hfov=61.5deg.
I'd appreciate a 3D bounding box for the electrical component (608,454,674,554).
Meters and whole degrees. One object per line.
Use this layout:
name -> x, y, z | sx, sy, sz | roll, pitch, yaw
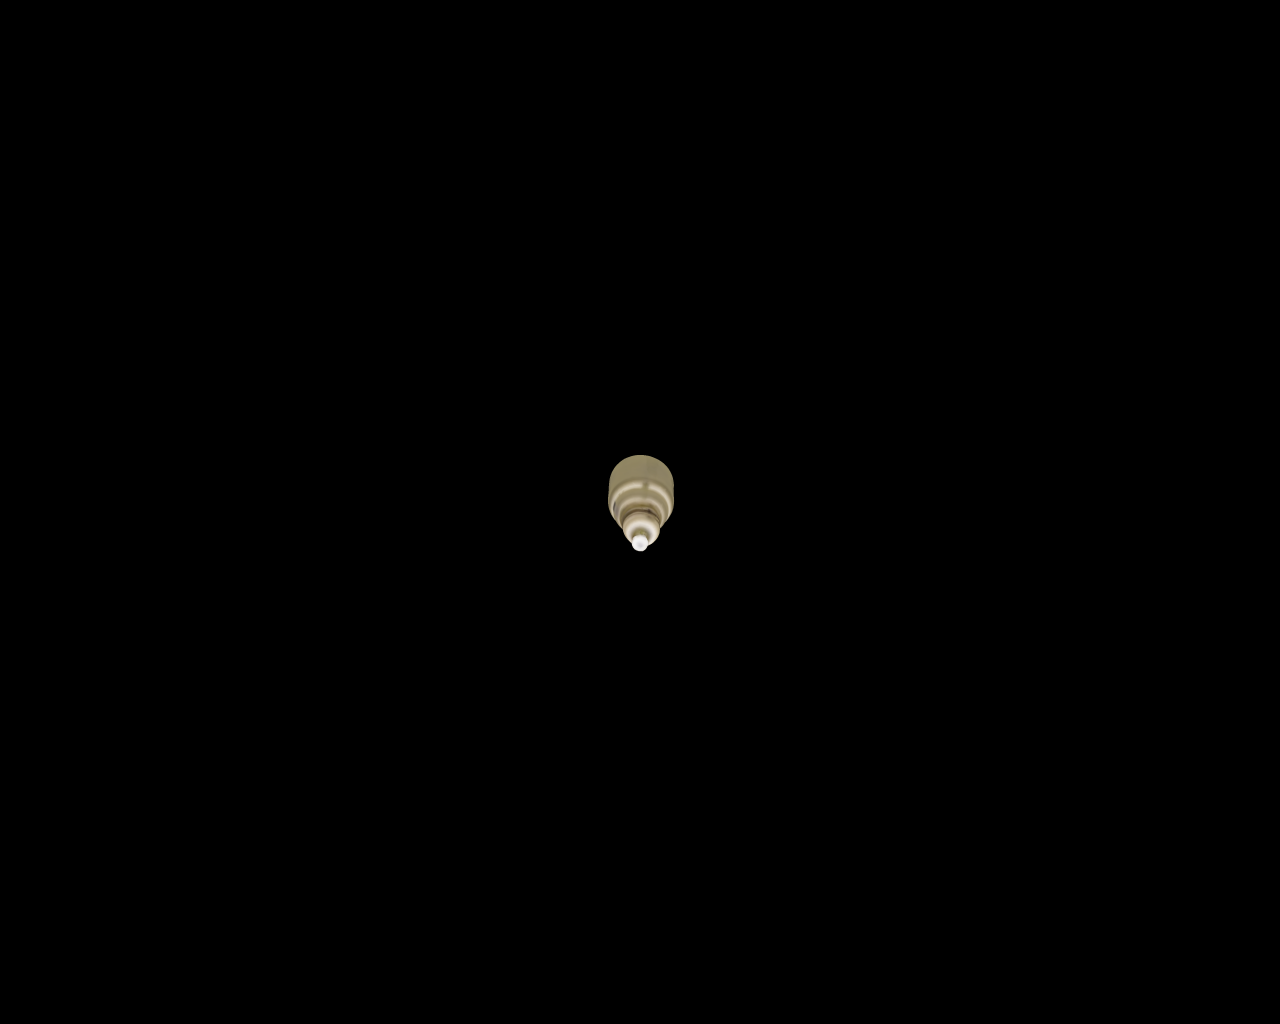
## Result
electrical component -> 0.001, -0.003, 0.650 | 0.040, 0.040, 0.078 | 0, 34, 0
